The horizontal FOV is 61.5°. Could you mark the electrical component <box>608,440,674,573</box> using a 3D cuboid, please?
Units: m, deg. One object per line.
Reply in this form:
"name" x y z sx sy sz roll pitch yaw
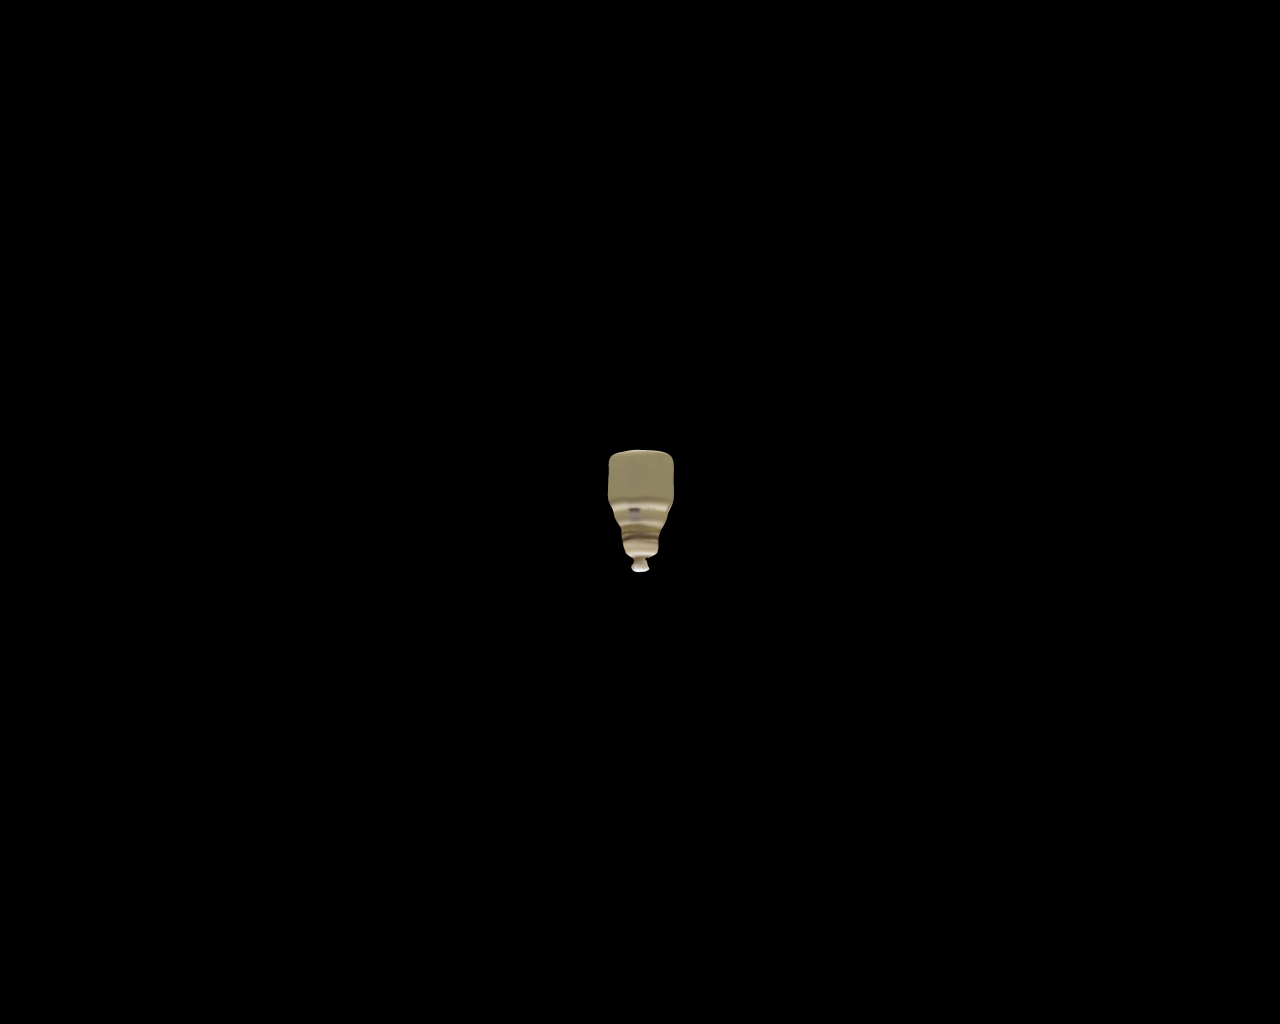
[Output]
"electrical component" 0.001 -0.003 0.650 0.040 0.078 0.040 0 -7 0
